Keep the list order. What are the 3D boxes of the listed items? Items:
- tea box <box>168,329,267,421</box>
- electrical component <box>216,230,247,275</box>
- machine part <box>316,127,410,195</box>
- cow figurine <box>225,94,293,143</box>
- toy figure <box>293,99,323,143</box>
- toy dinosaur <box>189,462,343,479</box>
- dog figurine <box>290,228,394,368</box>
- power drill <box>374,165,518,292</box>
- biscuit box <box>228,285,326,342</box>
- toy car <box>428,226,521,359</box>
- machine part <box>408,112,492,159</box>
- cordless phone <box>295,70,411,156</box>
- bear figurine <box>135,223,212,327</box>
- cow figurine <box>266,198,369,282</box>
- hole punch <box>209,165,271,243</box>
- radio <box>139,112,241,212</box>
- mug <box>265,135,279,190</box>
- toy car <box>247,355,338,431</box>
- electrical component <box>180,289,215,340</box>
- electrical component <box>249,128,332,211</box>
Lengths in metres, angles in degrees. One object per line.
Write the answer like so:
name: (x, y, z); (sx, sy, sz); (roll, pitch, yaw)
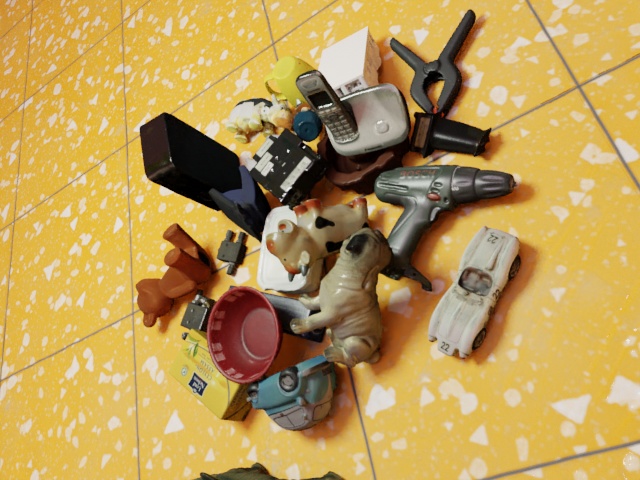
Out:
tea box: (-0.191, 0.247, 0.993); (0.170, 0.068, 0.098); (24, 85, 37)
electrical component: (-0.184, 0.025, 1.107); (0.063, 0.021, 0.094); (6, 75, 35)
machine part: (0.080, -0.172, 0.992); (0.179, 0.056, 0.179); (-13, 63, 28)
cow figurine: (-0.121, -0.271, 1.160); (0.168, 0.068, 0.098); (-2, 64, 32)
toy figure: (-0.026, -0.237, 1.070); (0.154, 0.058, 0.064); (-96, 29, -61)
toy dinosaur: (-0.054, 0.389, 0.764); (0.472, 0.198, 0.105); (-8, 70, 33)
dog figurine: (0.071, 0.091, 0.823); (0.190, 0.172, 0.121); (-47, 22, 25)
power drill: (0.174, -0.027, 0.858); (0.232, 0.086, 0.207); (14, 83, 38)
biscuit box: (-0.083, 0.132, 0.972); (0.203, 0.059, 0.063); (8, 77, 36)
toy car: (0.228, 0.077, 0.793); (0.074, 0.056, 0.201); (25, 86, 37)
machine part: (0.216, -0.173, 0.905); (0.139, 0.039, 0.084); (16, 99, 33)
cordless phone: (0.057, -0.227, 0.881); (0.147, 0.184, 0.089); (-9, 59, 30)
bear figurine: (-0.325, 0.079, 1.116); (0.196, 0.131, 0.120); (-32, 41, 12)
cow figurine: (-0.002, -0.003, 0.903); (0.085, 0.195, 0.127); (-27, 72, 57)
hole punch: (-0.137, -0.070, 1.053); (0.092, 0.142, 0.116); (-42, 56, -14)
radio: (-0.255, -0.151, 1.098); (0.073, 0.229, 0.131); (-24, 65, 25)
mug: (-0.067, -0.145, 1.071); (0.110, 0.080, 0.107); (12, 87, 25)
toy car: (-0.037, 0.255, 0.870); (0.162, 0.109, 0.103); (-32, 74, 29)
electrical component: (-0.247, 0.154, 1.081); (0.078, 0.045, 0.102); (19, 82, 36)
electrical component: (-0.062, -0.135, 0.989); (0.115, 0.058, 0.134); (-48, 58, 3)
